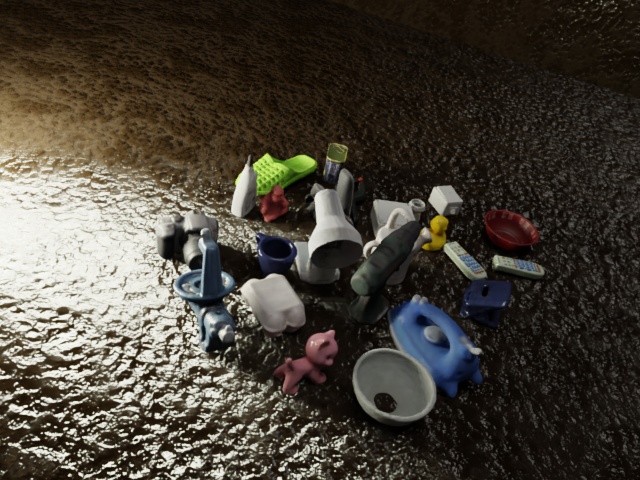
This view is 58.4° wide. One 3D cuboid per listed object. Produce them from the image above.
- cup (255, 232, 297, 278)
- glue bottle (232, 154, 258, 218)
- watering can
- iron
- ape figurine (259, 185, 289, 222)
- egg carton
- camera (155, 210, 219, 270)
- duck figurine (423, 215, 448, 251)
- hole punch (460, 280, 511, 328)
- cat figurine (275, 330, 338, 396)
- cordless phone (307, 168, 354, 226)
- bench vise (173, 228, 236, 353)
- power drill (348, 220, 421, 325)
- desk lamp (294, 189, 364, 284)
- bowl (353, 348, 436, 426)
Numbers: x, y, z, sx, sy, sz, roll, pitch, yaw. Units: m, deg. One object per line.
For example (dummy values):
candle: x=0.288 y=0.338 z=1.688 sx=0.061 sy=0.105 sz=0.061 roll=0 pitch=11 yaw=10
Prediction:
cup: x=-0.113 y=0.045 z=1.320 sx=0.117 sy=0.095 sz=0.092 roll=38 pitch=44 yaw=26
glue bottle: x=-0.186 y=-0.144 z=1.462 sx=0.037 sy=0.173 sz=0.078 roll=25 pitch=39 yaw=13
watering can: x=0.190 y=0.005 z=1.390 sx=0.173 sy=0.194 sz=0.100 roll=-25 pitch=53 yaw=-39
iron: x=0.239 y=0.199 z=1.214 sx=0.119 sy=0.141 sz=0.257 roll=-15 pitch=47 yaw=-32
ape figurine: x=-0.118 y=-0.103 z=1.500 sx=0.078 sy=0.092 sz=0.076 roll=6 pitch=39 yaw=-12
egg carton: x=-0.099 y=0.139 z=1.230 sx=0.107 sy=0.069 sz=0.150 roll=-13 pitch=47 yaw=-31
camera: x=-0.295 y=0.003 z=1.305 sx=0.143 sy=0.101 sz=0.136 roll=-3 pitch=42 yaw=-21
duck figurine: x=0.314 y=-0.026 z=1.557 sx=0.077 sy=0.086 sz=0.105 roll=36 pitch=43 yaw=24
hole punch: x=0.399 y=0.142 z=1.378 sx=0.101 sy=0.091 sz=0.109 roll=22 pitch=39 yaw=9
cat figurine: x=-0.018 y=0.228 z=1.112 sx=0.128 sy=0.118 sz=0.067 roll=-15 pitch=47 yaw=-32
cordless phone: x=0.041 y=-0.125 z=1.506 sx=0.094 sy=0.185 sz=0.147 roll=-14 pitch=47 yaw=-31
bench vise: x=-0.203 y=0.097 z=1.126 sx=0.206 sy=0.220 sz=0.122 roll=39 pitch=44 yaw=27
power drill: x=0.137 y=0.079 z=1.272 sx=0.075 sy=0.208 sz=0.230 roll=31 pitch=41 yaw=19
desk lamp: x=0.012 y=0.005 z=1.316 sx=0.118 sy=0.213 sz=0.203 roll=1 pitch=40 yaw=-17
bowl: x=0.136 y=0.298 z=1.113 sx=0.167 sy=0.075 sz=0.167 roll=9 pitch=39 yaw=-7
